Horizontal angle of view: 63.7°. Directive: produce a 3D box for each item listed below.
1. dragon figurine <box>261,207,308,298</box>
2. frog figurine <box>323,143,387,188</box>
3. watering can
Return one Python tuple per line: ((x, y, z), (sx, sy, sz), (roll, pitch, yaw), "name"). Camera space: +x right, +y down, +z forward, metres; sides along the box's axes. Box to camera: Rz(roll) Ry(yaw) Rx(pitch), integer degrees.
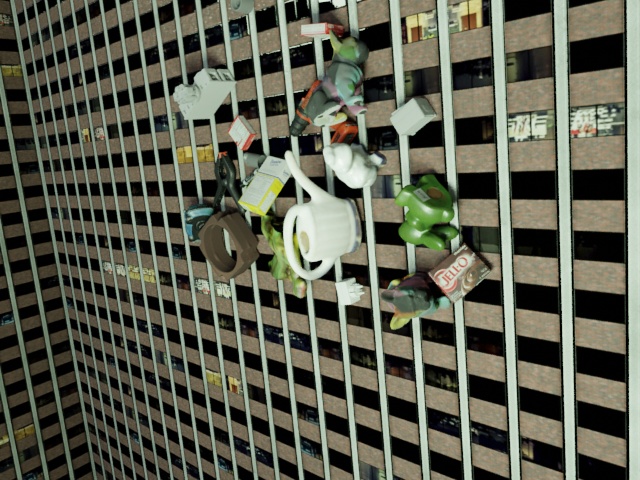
((-0.135, 0.019, 1.593), (0.418, 0.123, 0.237), (50, 137, 41), "dragon figurine")
((0.070, -0.188, 1.311), (0.139, 0.161, 0.120), (51, 131, 19), "frog figurine")
((0.004, -0.069, 1.361), (0.104, 0.225, 0.344), (15, 111, 57), "watering can")
